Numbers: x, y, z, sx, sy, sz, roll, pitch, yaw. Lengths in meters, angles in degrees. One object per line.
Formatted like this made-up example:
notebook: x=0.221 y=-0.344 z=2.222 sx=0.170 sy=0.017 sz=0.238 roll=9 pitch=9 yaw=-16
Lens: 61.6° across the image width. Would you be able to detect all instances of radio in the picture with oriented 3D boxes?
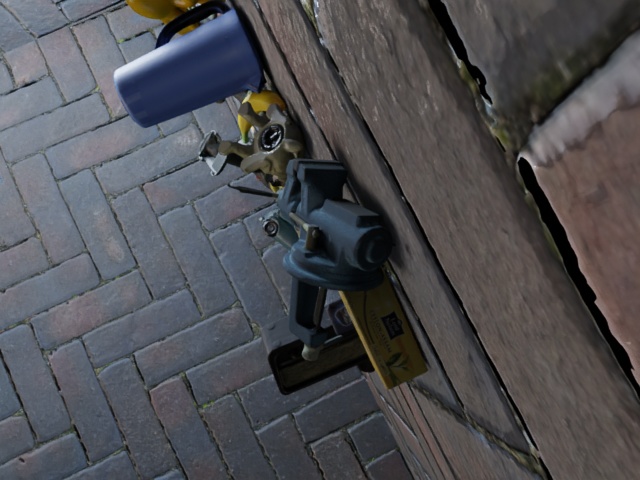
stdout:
radio: x=0.011 y=0.181 z=0.986 sx=0.073 sy=0.230 sz=0.130 roll=-122 pitch=12 yaw=-50

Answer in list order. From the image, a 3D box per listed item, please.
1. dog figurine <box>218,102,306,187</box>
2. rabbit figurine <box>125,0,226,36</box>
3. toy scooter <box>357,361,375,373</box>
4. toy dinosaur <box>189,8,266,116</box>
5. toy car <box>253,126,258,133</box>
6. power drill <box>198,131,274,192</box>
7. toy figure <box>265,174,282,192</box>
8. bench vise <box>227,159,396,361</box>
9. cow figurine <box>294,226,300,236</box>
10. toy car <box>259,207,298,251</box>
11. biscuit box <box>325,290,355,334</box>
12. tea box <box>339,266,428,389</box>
dog figurine: x=-0.054 y=-0.140 z=0.936 sx=0.173 sy=0.121 sz=0.190 roll=39 pitch=-175 yaw=40
rabbit figurine: x=-0.262 y=-0.448 z=0.959 sx=0.122 sy=0.173 sz=0.162 roll=59 pitch=170 yaw=19
toy scooter: x=0.093 y=0.239 z=1.355 sx=0.135 sy=0.075 sz=0.183 roll=-149 pitch=36 yaw=-82
toy dinosaur: x=-0.203 y=-0.376 z=1.138 sx=0.471 sy=0.105 sz=0.198 roll=52 pitch=168 yaw=14
toy car: x=-0.114 y=-0.233 z=1.201 sx=0.202 sy=0.056 sz=0.073 roll=57 pitch=178 yaw=37
power drill: x=-0.154 y=-0.167 z=1.208 sx=0.207 sy=0.086 sz=0.232 roll=3 pitch=-143 yaw=-46
toy figure: x=-0.068 y=-0.130 z=1.100 sx=0.180 sy=0.082 sz=0.089 roll=60 pitch=-173 yaw=-11
bench vise: x=-0.007 y=0.028 z=0.661 sx=0.224 sy=0.129 sz=0.240 roll=25 pitch=114 yaw=42
cow figurine: x=-0.002 y=-0.003 z=1.058 sx=0.194 sy=0.085 sz=0.127 roll=73 pitch=176 yaw=-59
toy car: x=-0.047 y=-0.027 z=1.186 sx=0.162 sy=0.103 sz=0.109 roll=38 pitch=-169 yaw=17
biscuit box: x=0.037 y=0.077 z=0.922 sx=0.203 sy=0.063 sz=0.059 roll=-97 pitch=-17 yaw=-67
tea box: x=0.083 y=0.115 z=0.778 sx=0.169 sy=0.068 sz=0.098 roll=64 pitch=178 yaw=-11
